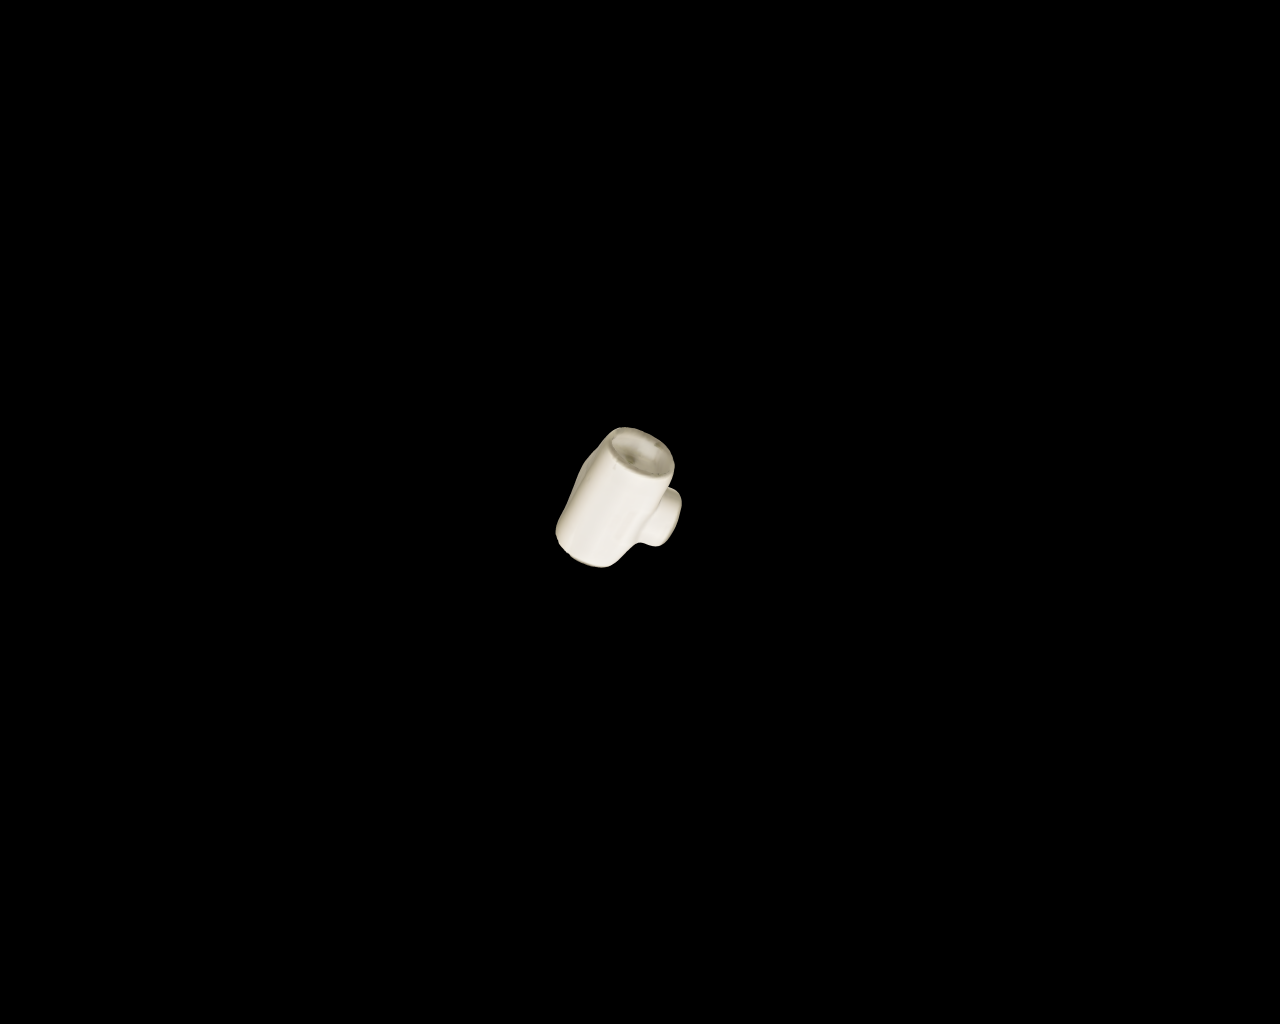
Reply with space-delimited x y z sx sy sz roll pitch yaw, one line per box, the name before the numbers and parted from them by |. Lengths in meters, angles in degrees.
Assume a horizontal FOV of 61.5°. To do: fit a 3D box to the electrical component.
electrical component | 0.001 -0.003 0.650 0.079 0.077 0.043 21 36 -16
